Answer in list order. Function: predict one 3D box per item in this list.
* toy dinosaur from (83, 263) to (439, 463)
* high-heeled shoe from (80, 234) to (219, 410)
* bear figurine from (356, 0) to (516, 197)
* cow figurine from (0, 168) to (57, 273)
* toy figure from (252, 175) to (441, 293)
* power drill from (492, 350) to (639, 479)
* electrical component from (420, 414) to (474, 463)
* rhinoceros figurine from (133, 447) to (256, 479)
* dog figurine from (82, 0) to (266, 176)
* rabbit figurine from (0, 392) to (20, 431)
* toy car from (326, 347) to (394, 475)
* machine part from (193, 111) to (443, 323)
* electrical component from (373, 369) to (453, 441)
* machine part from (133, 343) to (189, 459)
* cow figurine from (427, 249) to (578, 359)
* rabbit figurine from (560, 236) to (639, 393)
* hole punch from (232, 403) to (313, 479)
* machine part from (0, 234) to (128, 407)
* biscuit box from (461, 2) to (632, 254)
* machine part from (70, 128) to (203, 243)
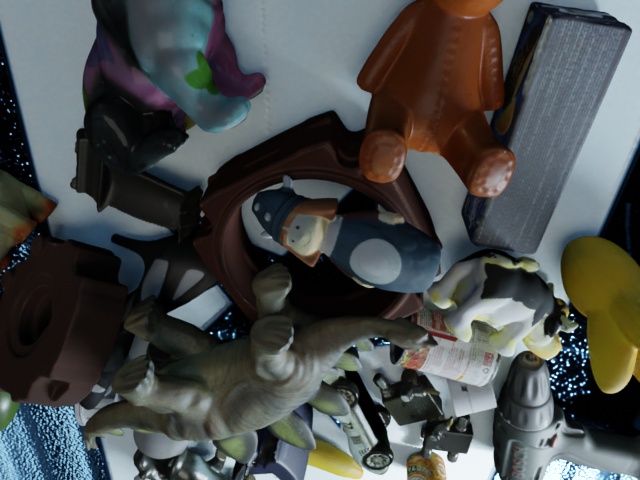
[{"bbox_3d":[-0.106,0.146,0.526,0.472,0.105,0.198,-17,130,26],"label":"toy dinosaur"},{"bbox_3d":[-0.188,0.103,0.593,0.145,0.086,0.248,21,108,13],"label":"high-heeled shoe"},{"bbox_3d":[0.099,-0.147,0.382,0.120,0.132,0.195,9,130,-7],"label":"bear figurine"},{"bbox_3d":[-0.386,-0.007,0.562,0.195,0.085,0.127,-38,110,23],"label":"cow figurine"},{"bbox_3d":[0.018,-0.003,0.428,0.154,0.058,0.064,19,85,-3],"label":"toy figure"},{"bbox_3d":[0.309,0.225,0.628,0.207,0.086,0.231,2,125,1],"label":"power drill"},{"bbox_3d":[0.164,0.255,0.700,0.063,0.021,0.093,7,124,3],"label":"electrical component"},{"bbox_3d":[-0.183,0.349,0.784,0.112,0.073,0.190,-29,118,35],"label":"rhinoceros figurine"},{"bbox_3d":[-0.144,-0.178,0.408,0.192,0.108,0.219,-20,114,22],"label":"dog figurine"},{"bbox_3d":[-0.397,0.137,0.622,0.170,0.121,0.159,36,107,21],"label":"rabbit figurine"},{"bbox_3d":[0.041,0.203,0.651,0.056,0.073,0.201,-18,119,14],"label":"toy car"},{"bbox_3d":[-0.001,-0.002,0.515,0.201,0.087,0.201,-22,119,20],"label":"machine part"},{"bbox_3d":[0.117,0.200,0.656,0.078,0.045,0.102,-18,119,17],"label":"electrical component"},{"bbox_3d":[-0.187,0.195,0.674,0.079,0.079,0.243,18,123,-5],"label":"machine part"},{"bbox_3d":[0.198,0.062,0.532,0.167,0.068,0.098,21,121,-29],"label":"cow figurine"},{"bbox_3d":[0.293,0.075,0.504,0.173,0.162,0.122,45,132,-1],"label":"rabbit figurine"},{"bbox_3d":[-0.048,0.237,0.656,0.092,0.142,0.115,17,137,-2],"label":"hole punch"},{"bbox_3d":[-0.273,0.080,0.547,0.179,0.179,0.056,-30,147,24],"label":"machine part"},{"bbox_3d":[0.178,-0.085,0.451,0.063,0.059,0.202,9,124,-1],"label":"biscuit box"},{"bbox_3d":[-0.181,-0.052,0.528,0.139,0.039,0.084,27,119,3],"label":"machine part"}]
